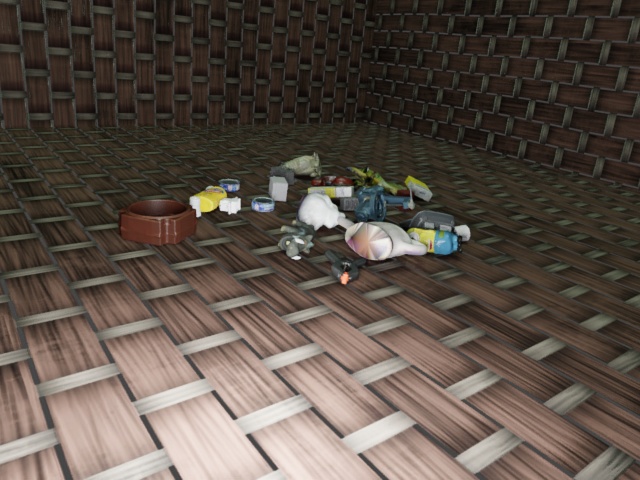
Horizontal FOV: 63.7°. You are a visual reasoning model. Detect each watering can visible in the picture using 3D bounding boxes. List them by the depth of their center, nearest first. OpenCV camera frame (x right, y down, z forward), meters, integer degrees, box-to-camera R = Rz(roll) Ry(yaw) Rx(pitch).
[{"bbox_3d":[0.152,-0.012,1.571,0.349,0.103,0.225,19,11,32],"label":"watering can"}]

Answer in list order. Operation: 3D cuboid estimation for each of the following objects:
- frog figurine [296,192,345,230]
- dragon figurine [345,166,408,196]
[{"bbox_3d":[0.005,-0.088,1.752,0.160,0.120,0.140,20,56,15],"label":"frog figurine"},{"bbox_3d":[0.277,-0.245,2.302,0.242,0.121,0.417,17,17,-21],"label":"dragon figurine"}]
